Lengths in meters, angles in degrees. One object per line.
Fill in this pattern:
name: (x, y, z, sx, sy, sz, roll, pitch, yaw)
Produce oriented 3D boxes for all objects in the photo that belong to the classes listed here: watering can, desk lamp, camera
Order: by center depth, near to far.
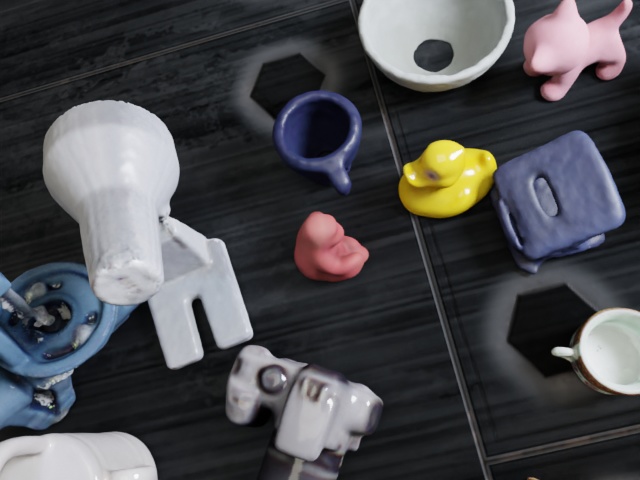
watering can: (-0.235, 0.224, 0.496, 0.173, 0.194, 0.100, -34, 69, -2)
camera: (-0.028, 0.181, 0.524, 0.143, 0.101, 0.137, 16, 75, 15)
desk lamp: (-0.161, 0.001, 0.547, 0.118, 0.214, 0.203, -24, 69, 2)

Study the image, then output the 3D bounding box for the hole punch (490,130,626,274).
hole punch: (0.225, -0.036, 0.557, 0.101, 0.091, 0.108, -17, 70, 4)

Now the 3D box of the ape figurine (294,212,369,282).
ape figurine: (0.005, 0.002, 0.583, 0.076, 0.092, 0.077, -20, 69, 3)

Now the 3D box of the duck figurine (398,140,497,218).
duck figurine: (0.131, -0.072, 0.588, 0.104, 0.086, 0.077, -17, 70, 4)

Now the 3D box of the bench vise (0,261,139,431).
bench vise: (-0.276, 0.103, 0.530, 0.121, 0.220, 0.207, 17, 75, 15)

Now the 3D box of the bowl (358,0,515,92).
bowl: (0.130, -0.230, 0.647, 0.167, 0.075, 0.167, -3, 71, 9)

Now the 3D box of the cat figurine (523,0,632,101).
cat figurine: (0.262, -0.206, 0.593, 0.128, 0.118, 0.067, -25, 69, 1)

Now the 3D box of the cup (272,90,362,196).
cup: (0.009, -0.087, 0.610, 0.091, 0.095, 0.117, -26, 69, 1)
